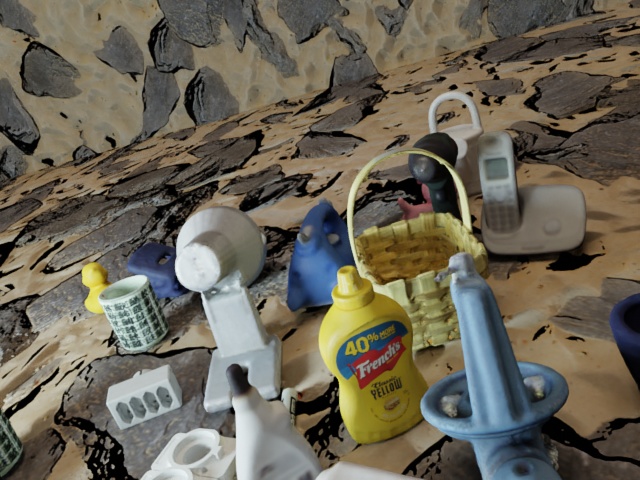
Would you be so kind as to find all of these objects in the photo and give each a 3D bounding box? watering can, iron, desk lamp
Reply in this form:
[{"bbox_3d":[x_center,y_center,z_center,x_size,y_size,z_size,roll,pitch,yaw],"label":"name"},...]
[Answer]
[{"bbox_3d":[0.266,-0.186,1.093,0.101,0.194,0.172,-18,23,-3],"label":"watering can"},{"bbox_3d":[0.008,0.003,0.917,0.118,0.142,0.258,-11,24,15],"label":"iron"},{"bbox_3d":[-0.123,0.075,0.756,0.118,0.214,0.203,-16,23,2],"label":"desk lamp"}]

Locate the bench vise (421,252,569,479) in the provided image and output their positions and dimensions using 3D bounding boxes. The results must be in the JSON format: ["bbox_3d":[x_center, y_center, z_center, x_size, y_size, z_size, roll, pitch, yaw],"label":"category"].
[{"bbox_3d":[0.151,0.128,0.444,0.121,0.220,0.207,-22,24,-10],"label":"bench vise"}]

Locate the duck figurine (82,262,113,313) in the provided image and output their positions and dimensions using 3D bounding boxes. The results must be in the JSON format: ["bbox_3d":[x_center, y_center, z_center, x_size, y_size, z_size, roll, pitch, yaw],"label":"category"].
[{"bbox_3d":[-0.423,0.086,1.099,0.078,0.086,0.104,-27,25,-21],"label":"duck figurine"}]

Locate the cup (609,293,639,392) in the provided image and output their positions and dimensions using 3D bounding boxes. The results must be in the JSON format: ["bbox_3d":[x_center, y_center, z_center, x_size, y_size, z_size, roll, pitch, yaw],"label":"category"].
[{"bbox_3d":[0.332,0.101,0.537,0.118,0.095,0.091,-29,26,-25],"label":"cup"}]

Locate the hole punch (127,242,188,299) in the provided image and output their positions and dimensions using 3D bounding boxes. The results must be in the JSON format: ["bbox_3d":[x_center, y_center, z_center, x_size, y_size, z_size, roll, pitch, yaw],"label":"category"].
[{"bbox_3d":[-0.291,0.051,1.078,0.101,0.091,0.109,-10,24,16],"label":"hole punch"}]

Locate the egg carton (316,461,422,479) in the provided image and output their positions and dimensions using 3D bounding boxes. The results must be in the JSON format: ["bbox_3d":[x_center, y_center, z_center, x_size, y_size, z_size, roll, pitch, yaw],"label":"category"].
[{"bbox_3d":[0.047,0.240,0.456,0.149,0.069,0.107,-1,28,32],"label":"egg carton"}]

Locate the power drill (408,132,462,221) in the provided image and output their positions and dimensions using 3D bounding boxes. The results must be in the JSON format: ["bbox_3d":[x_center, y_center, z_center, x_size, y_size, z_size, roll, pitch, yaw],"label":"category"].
[{"bbox_3d":[0.183,-0.063,0.858,0.075,0.209,0.230,-9,25,18],"label":"power drill"}]

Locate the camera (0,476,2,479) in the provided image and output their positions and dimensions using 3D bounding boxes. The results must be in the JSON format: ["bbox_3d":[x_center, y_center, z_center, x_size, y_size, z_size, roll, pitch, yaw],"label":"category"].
[{"bbox_3d":[-0.417,0.294,0.614,0.137,0.101,0.142,-32,27,-31],"label":"camera"}]

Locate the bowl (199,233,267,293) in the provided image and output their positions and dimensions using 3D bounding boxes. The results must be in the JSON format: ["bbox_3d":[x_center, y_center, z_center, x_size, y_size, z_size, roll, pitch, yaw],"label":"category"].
[{"bbox_3d":[-0.164,0.051,1.013,0.167,0.075,0.167,-14,24,7],"label":"bowl"}]

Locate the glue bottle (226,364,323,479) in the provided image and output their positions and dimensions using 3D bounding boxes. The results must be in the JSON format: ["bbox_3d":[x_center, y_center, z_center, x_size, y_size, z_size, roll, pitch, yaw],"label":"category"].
[{"bbox_3d":[-0.050,0.182,0.519,0.078,0.173,0.037,-25,25,-17],"label":"glue bottle"}]

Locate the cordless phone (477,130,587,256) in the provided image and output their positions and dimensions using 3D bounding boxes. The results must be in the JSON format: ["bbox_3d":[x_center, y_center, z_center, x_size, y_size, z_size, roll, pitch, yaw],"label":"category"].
[{"bbox_3d":[0.300,-0.071,0.826,0.147,0.185,0.094,-5,26,26],"label":"cordless phone"}]

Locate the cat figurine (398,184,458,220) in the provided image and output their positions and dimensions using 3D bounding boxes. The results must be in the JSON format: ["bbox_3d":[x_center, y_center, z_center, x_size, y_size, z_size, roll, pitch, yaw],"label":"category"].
[{"bbox_3d":[0.190,-0.070,0.984,0.128,0.118,0.067,-22,24,-12],"label":"cat figurine"}]
